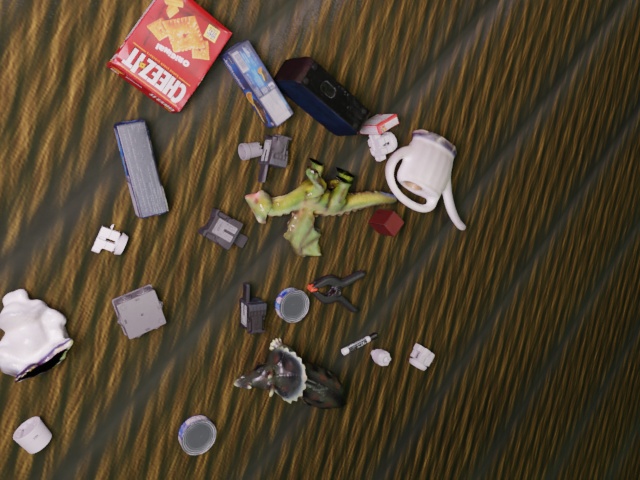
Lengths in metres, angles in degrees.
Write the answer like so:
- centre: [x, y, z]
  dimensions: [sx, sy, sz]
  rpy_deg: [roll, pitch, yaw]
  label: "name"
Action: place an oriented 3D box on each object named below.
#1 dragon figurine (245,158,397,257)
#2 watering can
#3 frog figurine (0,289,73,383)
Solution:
- centre: [0.004, -0.067, 1.327]
  dimensions: [0.408, 0.124, 0.240]
  rpy_deg: [18, 104, -30]
  label: "dragon figurine"
- centre: [0.330, -0.177, 1.484]
  dimensions: [0.345, 0.104, 0.226]
  rpy_deg: [26, 82, -30]
  label: "watering can"
- centre: [-0.573, 0.182, 1.007]
  dimensions: [0.138, 0.121, 0.160]
  rpy_deg: [-39, 79, -12]
  label: "frog figurine"
